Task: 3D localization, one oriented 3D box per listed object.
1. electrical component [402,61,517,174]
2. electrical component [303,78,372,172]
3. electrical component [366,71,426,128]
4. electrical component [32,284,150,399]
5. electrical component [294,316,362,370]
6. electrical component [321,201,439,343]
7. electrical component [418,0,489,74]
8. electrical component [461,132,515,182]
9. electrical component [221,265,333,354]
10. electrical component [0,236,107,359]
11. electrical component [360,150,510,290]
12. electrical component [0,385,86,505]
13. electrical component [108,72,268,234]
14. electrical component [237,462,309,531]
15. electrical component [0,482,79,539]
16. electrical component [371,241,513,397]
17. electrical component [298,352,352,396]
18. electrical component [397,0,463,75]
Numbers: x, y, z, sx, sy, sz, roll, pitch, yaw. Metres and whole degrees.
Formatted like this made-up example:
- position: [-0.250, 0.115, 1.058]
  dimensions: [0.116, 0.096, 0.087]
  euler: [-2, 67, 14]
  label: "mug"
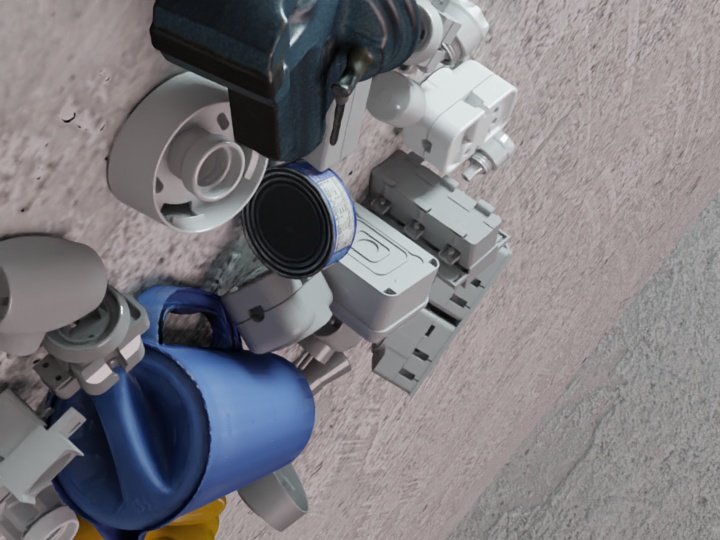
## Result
- position: [0.083, -0.136, 0.937]
  dimensions: [0.095, 0.059, 0.053]
  euler: [-40, 158, -29]
  label: "electrical component"
- position: [-0.038, -0.108, 0.741]
  dimensions: [0.076, 0.047, 0.083]
  euler: [-37, 156, -35]
  label: "electrical component"
- position: [0.034, -0.134, 0.863]
  dimensions: [0.040, 0.040, 0.078]
  euler: [-56, 160, 12]
  label: "electrical component"
- position: [-0.174, 0.040, 0.690]
  dimensions: [0.078, 0.058, 0.057]
  euler: [-43, 162, -22]
  label: "electrical component"
- position: [-0.037, 0.065, 1.052]
  dimensions: [0.079, 0.044, 0.077]
  euler: [-51, 160, -1]
  label: "electrical component"
- position: [0.000, 0.000, 0.917]
  dimensions: [0.078, 0.113, 0.057]
  euler: [-32, 150, -43]
  label: "electrical component"
- position: [0.068, -0.182, 0.848]
  dimensions: [0.062, 0.043, 0.043]
  euler: [-46, 160, -10]
  label: "electrical component"
- position: [0.130, -0.115, 1.114]
  dimensions: [0.061, 0.035, 0.035]
  euler: [-44, 159, -12]
  label: "electrical component"
- position: [-0.062, 0.026, 0.854]
  dimensions: [0.054, 0.059, 0.095]
  euler: [-26, -172, 21]
  label: "electrical component"
- position: [-0.197, 0.023, 0.628]
  dimensions: [0.079, 0.043, 0.077]
  euler: [-59, 159, 20]
  label: "electrical component"
- position: [0.065, -0.048, 0.960]
  dimensions: [0.079, 0.121, 0.063]
  euler: [-40, 155, -29]
  label: "electrical component"
- position: [-0.222, 0.114, 0.702]
  dimensions: [0.081, 0.064, 0.042]
  euler: [-46, 175, -15]
  label: "electrical component"
- position: [-0.106, -0.073, 0.665]
  dimensions: [0.099, 0.064, 0.099]
  euler: [-33, 140, -32]
  label: "electrical component"
- position: [-0.094, 0.224, 1.135]
  dimensions: [0.064, 0.099, 0.099]
  euler: [-43, 160, -3]
  label: "electrical component"
- position: [-0.241, 0.182, 0.793]
  dimensions: [0.066, 0.055, 0.048]
  euler: [-27, 149, -49]
  label: "electrical component"
- position: [0.080, 0.029, 1.157]
  dimensions: [0.186, 0.060, 0.105]
  euler: [-56, -171, 14]
  label: "electrical component"
- position: [-0.047, 0.107, 1.111]
  dimensions: [0.065, 0.044, 0.044]
  euler: [-40, 158, -17]
  label: "electrical component"
- position: [0.043, -0.176, 0.802]
  dimensions: [0.066, 0.048, 0.055]
  euler: [-58, 167, 18]
  label: "electrical component"
